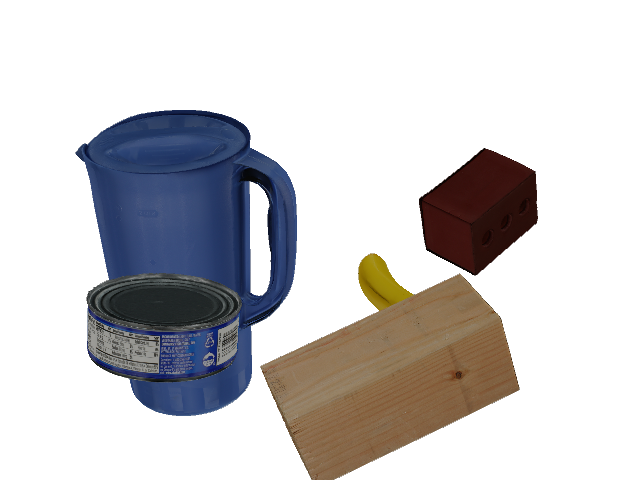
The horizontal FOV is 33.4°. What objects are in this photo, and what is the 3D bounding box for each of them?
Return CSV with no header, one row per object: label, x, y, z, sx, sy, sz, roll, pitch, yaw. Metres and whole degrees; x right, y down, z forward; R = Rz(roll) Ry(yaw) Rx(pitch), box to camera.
wood block,0.063,0.126,0.971,0.206,0.091,0.090,-24,31,-7
banana,0.086,0.061,1.178,0.069,0.037,0.198,4,20,-35
pitcher,-0.107,0.023,0.889,0.144,0.243,0.149,-14,30,-21
tuna can,-0.088,0.048,0.598,0.086,0.034,0.086,4,17,-1
foam brick,0.119,-0.022,0.799,0.078,0.053,0.051,-38,46,-27
